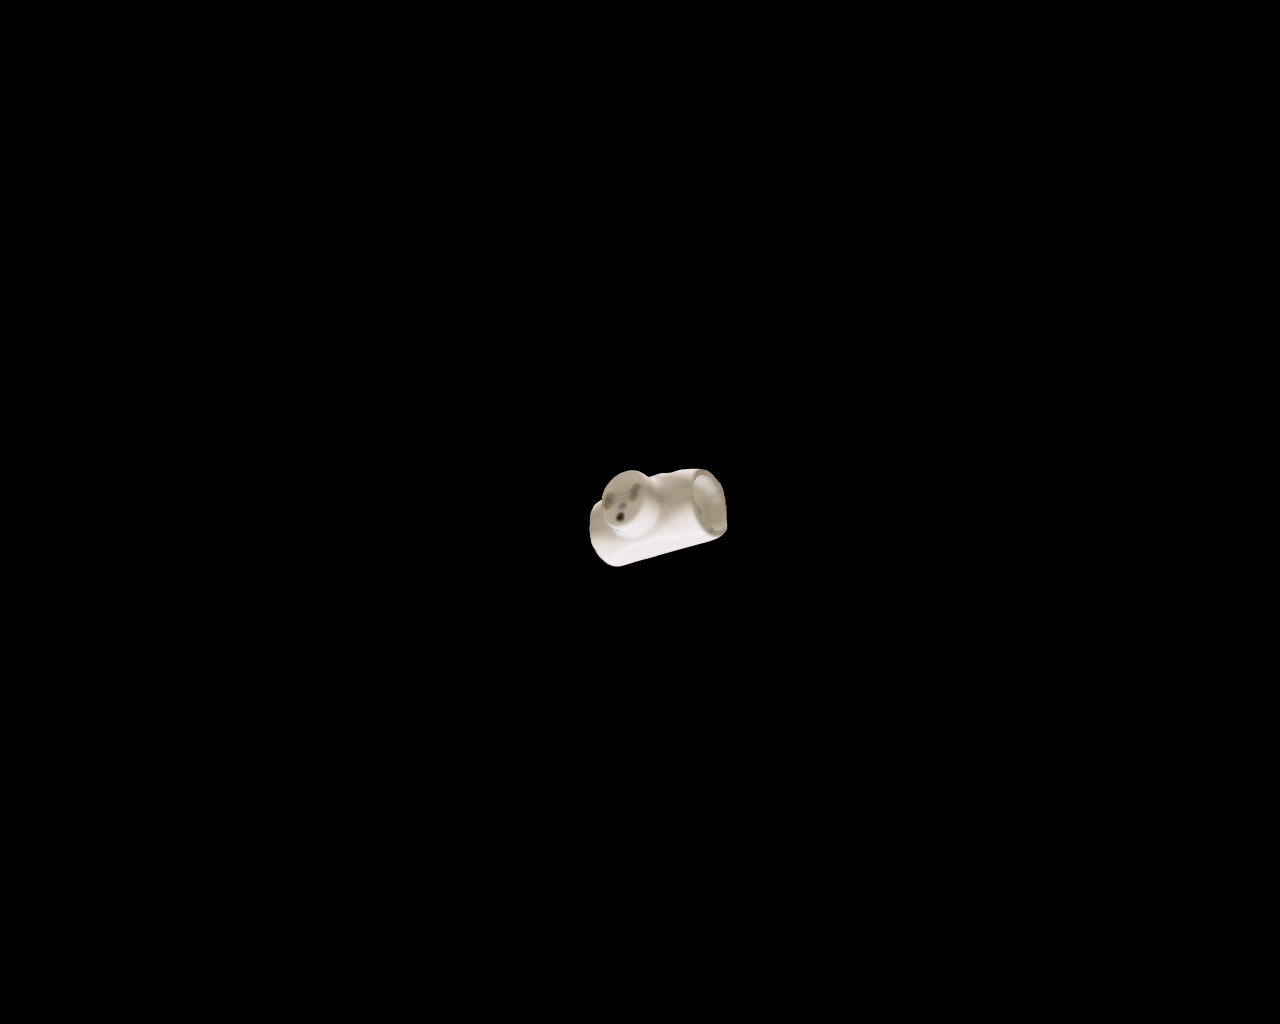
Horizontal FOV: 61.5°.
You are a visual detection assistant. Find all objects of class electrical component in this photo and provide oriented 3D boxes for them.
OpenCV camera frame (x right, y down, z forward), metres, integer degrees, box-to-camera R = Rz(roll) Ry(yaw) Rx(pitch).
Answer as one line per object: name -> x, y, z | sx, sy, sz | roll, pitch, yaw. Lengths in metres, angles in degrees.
electrical component -> 0.001, -0.003, 0.650 | 0.077, 0.044, 0.079 | -18, -32, 31
